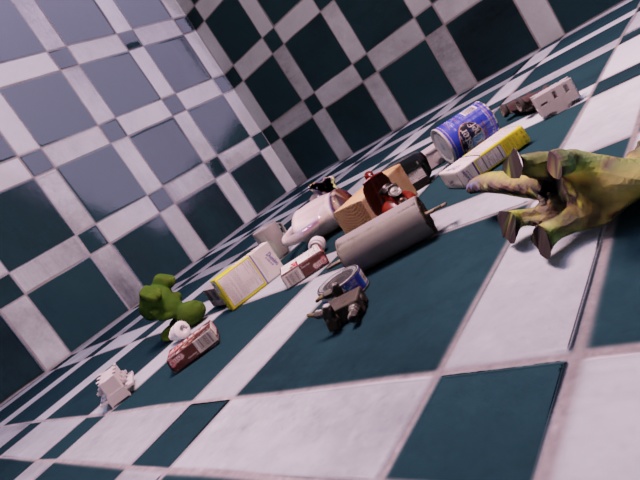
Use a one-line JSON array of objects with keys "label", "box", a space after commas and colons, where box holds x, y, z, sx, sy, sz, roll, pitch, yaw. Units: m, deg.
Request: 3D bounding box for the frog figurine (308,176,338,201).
[{"label": "frog figurine", "box": [0.015, -0.142, 1.886, 0.140, 0.123, 0.155, -50, -19, -35]}]

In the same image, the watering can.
[{"label": "watering can", "box": [0.005, -0.076, 1.504, 0.222, 0.103, 0.353, -28, 11, 22]}]

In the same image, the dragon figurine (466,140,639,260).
[{"label": "dragon figurine", "box": [0.338, -0.079, 0.604, 0.243, 0.121, 0.414, -15, 13, 2]}]
